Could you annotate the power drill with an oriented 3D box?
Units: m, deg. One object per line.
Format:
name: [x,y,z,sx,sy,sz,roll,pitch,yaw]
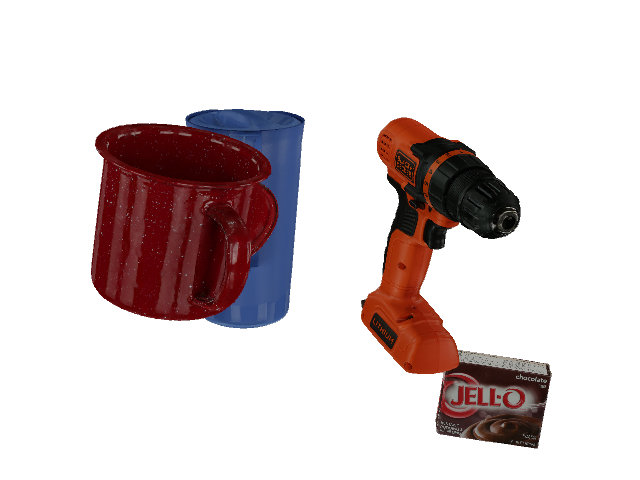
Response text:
power drill: [0.092,0.011,0.867,0.057,0.188,0.185,-2,25,-22]

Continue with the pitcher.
pitcher: [-0.087,-0.024,1.217,0.145,0.243,0.148,16,22,39]

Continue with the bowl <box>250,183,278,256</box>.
bowl: [-0.122,-0.029,0.947,0.162,0.055,0.162,-11,37,9]

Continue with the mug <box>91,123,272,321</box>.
mug: [-0.071,-0.005,0.565,0.093,0.081,0.117,-6,28,-38]

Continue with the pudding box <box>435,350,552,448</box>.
pudding box: [0.187,0.171,1.156,0.113,0.090,0.039,7,22,4]
